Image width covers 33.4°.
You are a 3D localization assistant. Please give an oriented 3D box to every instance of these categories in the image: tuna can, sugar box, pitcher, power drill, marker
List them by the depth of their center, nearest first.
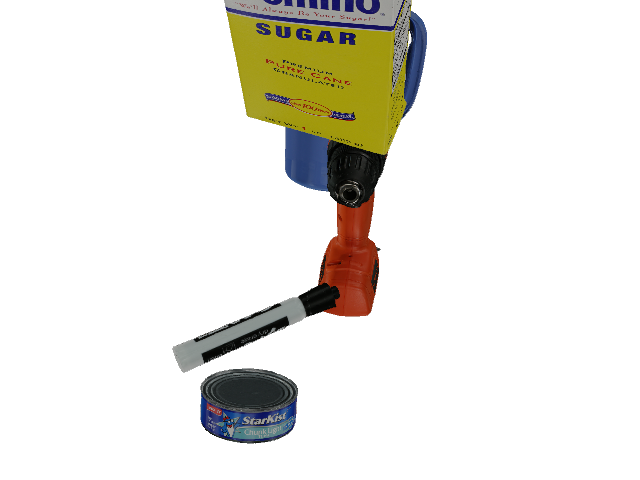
[{"bbox_3d":[0.000,-0.112,0.568,0.093,0.048,0.176,16,-19,9],"label":"sugar box"},{"bbox_3d":[-0.042,0.058,0.729,0.121,0.020,0.020,-22,6,-14],"label":"marker"},{"bbox_3d":[-0.063,0.145,0.938,0.086,0.034,0.086,3,16,-1],"label":"tuna can"},{"bbox_3d":[0.031,-0.026,0.969,0.057,0.188,0.184,8,32,5],"label":"power drill"},{"bbox_3d":[0.028,-0.186,1.307,0.144,0.243,0.149,-8,28,-27],"label":"pitcher"}]
